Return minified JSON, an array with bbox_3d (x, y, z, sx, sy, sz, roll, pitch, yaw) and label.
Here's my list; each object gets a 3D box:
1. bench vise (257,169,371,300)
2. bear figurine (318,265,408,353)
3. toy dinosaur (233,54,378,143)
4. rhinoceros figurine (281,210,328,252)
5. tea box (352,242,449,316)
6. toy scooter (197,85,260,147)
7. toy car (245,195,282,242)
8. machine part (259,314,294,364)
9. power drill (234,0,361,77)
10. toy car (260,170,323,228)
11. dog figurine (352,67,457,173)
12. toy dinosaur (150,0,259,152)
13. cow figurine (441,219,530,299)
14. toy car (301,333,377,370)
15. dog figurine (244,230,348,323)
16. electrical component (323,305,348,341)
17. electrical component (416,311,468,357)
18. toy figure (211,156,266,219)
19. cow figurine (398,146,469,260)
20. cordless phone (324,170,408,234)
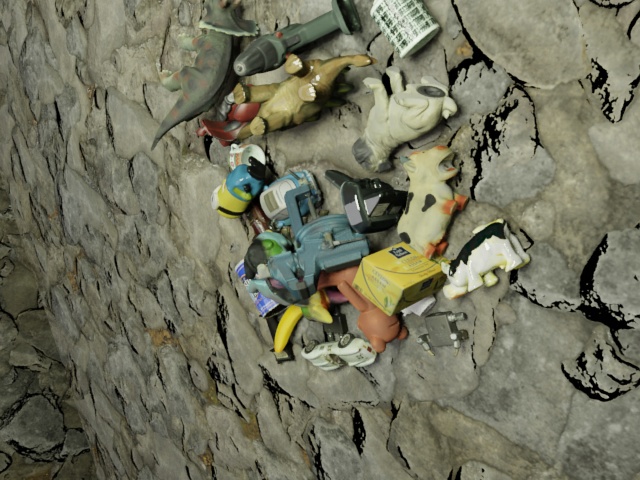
[{"bbox_3d":[-0.027,-0.012,1.047,0.224,0.128,0.241,-20,66,9],"label":"bench vise"},{"bbox_3d":[0.087,0.130,1.099,0.132,0.120,0.195,-20,94,48],"label":"bear figurine"},{"bbox_3d":[-0.062,-0.266,1.060,0.472,0.198,0.105,-12,95,44],"label":"toy dinosaur"},{"bbox_3d":[-0.002,-0.004,1.170,0.190,0.073,0.112,-17,89,45],"label":"rhinoceros figurine"},{"bbox_3d":[0.153,0.063,0.976,0.098,0.169,0.068,38,127,28],"label":"tea box"},{"bbox_3d":[-0.211,-0.282,1.241,0.075,0.135,0.184,55,131,17],"label":"toy scooter"},{"bbox_3d":[-0.165,-0.073,1.319,0.089,0.053,0.202,-40,75,46],"label":"toy car"},{"bbox_3d":[-0.111,0.247,1.373,0.084,0.039,0.139,-28,85,53],"label":"machine part"},{"bbox_3d":[-0.035,-0.376,1.005,0.207,0.232,0.086,-22,109,30],"label":"power drill"},{"bbox_3d":[-0.076,-0.088,1.196,0.162,0.103,0.109,-26,85,46],"label":"toy car"},{"bbox_3d":[0.148,-0.192,0.970,0.173,0.121,0.190,36,139,34],"label":"dog figurine"},{"bbox_3d":[-0.257,-0.373,1.198,0.192,0.131,0.404,19,92,50],"label":"toy dinosaur"},{"bbox_3d":[0.268,0.037,0.930,0.167,0.068,0.098,-38,70,39],"label":"cow figurine"},{"bbox_3d":[0.039,0.253,1.198,0.073,0.056,0.202,39,142,-27],"label":"toy car"},{"bbox_3d":[-0.046,0.092,1.162,0.219,0.108,0.191,24,141,22],"label":"dog figurine"},{"bbox_3d":[0.032,0.190,1.230,0.063,0.021,0.094,-3,102,44],"label":"electrical component"},{"bbox_3d":[0.233,0.178,1.021,0.102,0.045,0.078,-9,97,44],"label":"electrical component"},{"bbox_3d":[-0.184,-0.112,1.230,0.089,0.082,0.180,47,130,-8],"label":"toy figure"},{"bbox_3d":[0.192,-0.076,0.962,0.127,0.085,0.194,31,123,26],"label":"cow figurine"},{"bbox_3d":[0.061,-0.093,1.031,0.184,0.146,0.088,36,116,28],"label":"cordless phone"}]
